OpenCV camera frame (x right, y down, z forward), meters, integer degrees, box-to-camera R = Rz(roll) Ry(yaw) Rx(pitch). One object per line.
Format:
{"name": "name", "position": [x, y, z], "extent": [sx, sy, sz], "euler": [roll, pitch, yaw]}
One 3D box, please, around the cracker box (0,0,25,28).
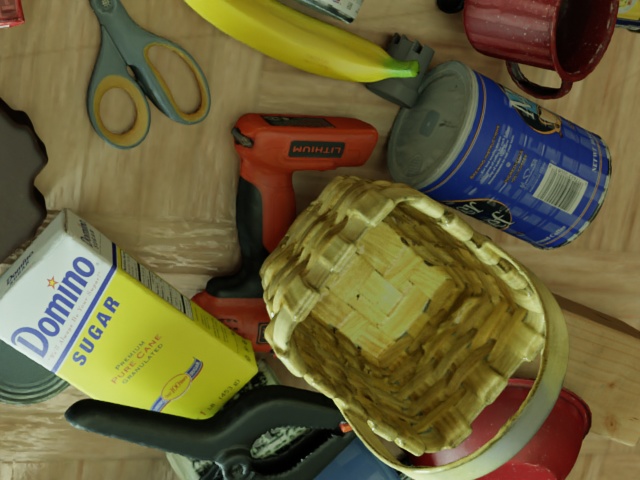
{"name": "cracker box", "position": [-0.274, -0.226, 0.632], "extent": [0.164, 0.072, 0.214], "euler": [-11, 110, -18]}

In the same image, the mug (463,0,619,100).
{"name": "mug", "position": [0.161, -0.158, 0.783], "extent": [0.093, 0.082, 0.117], "euler": [-38, 133, -34]}

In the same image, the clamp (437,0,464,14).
{"name": "clamp", "position": [0.129, -0.257, 0.772], "extent": [0.171, 0.039, 0.120], "euler": [-52, 155, -2]}

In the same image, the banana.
{"name": "banana", "position": [-0.027, -0.154, 0.753], "extent": [0.197, 0.070, 0.037], "euler": [20, 69, -18]}

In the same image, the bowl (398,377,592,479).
{"name": "bowl", "position": [0.141, 0.174, 0.858], "extent": [0.162, 0.055, 0.162], "euler": [0, 142, 0]}

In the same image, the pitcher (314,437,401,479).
{"name": "pitcher", "position": [-0.041, 0.254, 0.841], "extent": [0.242, 0.149, 0.145], "euler": [-37, 116, -10]}

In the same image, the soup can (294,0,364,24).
{"name": "soup can", "position": [0.013, -0.211, 0.747], "extent": [0.068, 0.069, 0.102], "euler": [20, 100, -25]}

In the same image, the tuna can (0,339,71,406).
{"name": "tuna can", "position": [-0.215, 0.074, 0.774], "extent": [0.086, 0.034, 0.086], "euler": [-6, 109, -18]}

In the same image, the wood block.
{"name": "wood block", "position": [0.185, 0.092, 0.898], "extent": [0.205, 0.091, 0.090], "euler": [21, 99, -25]}

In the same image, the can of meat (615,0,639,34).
{"name": "can of meat", "position": [0.226, -0.216, 0.832], "extent": [0.083, 0.057, 0.102], "euler": [2, 106, -20]}

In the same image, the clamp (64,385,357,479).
{"name": "clamp", "position": [-0.071, 0.150, 0.761], "extent": [0.210, 0.036, 0.164], "euler": [-23, 119, -10]}

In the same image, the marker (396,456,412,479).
{"name": "marker", "position": [0.098, 0.183, 0.935], "extent": [0.121, 0.020, 0.020], "euler": [-39, 116, -5]}

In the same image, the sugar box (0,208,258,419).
{"name": "sugar box", "position": [-0.138, 0.066, 0.748], "extent": [0.176, 0.048, 0.093], "euler": [38, 103, -28]}

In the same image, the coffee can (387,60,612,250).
{"name": "coffee can", "position": [0.137, -0.063, 0.822], "extent": [0.140, 0.103, 0.103], "euler": [22, 98, -26]}

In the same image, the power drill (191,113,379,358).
{"name": "power drill", "position": [-0.005, 0.001, 0.815], "extent": [0.184, 0.057, 0.188], "euler": [1, 107, -21]}

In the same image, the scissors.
{"name": "scissors", "position": [-0.157, -0.145, 0.734], "extent": [0.096, 0.016, 0.201], "euler": [-44, 116, -3]}
